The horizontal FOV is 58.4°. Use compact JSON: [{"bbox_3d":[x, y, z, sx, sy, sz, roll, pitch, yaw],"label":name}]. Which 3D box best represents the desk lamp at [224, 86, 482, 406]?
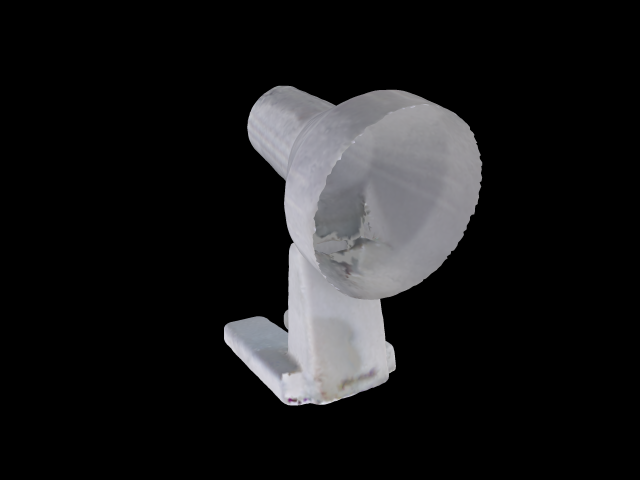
[{"bbox_3d":[0.004,0.001,0.400,0.118,0.213,0.202,-8,16,-30],"label":"desk lamp"}]
